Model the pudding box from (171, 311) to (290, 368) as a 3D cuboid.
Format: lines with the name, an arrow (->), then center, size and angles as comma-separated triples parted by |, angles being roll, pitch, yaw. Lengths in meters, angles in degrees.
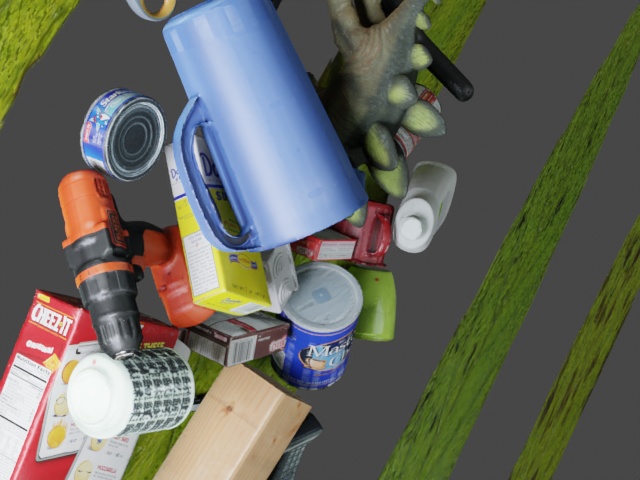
pudding box -> -0.103, 0.105, 1.223 | 0.113, 0.090, 0.039 | -6, 112, -56

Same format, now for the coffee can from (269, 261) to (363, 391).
coffee can -> -0.007, 0.108, 1.332 | 0.102, 0.103, 0.140 | -46, 160, -34

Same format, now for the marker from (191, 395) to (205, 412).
marker -> -0.158, 0.195, 1.260 | 0.120, 0.020, 0.020 | 6, 103, -59

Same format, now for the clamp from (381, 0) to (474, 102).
clamp -> 0.091, -0.261, 1.306 | 0.036, 0.165, 0.210 | -46, 122, -11

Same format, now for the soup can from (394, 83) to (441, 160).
soup can -> 0.110, -0.155, 1.427 | 0.102, 0.069, 0.068 | -51, 145, -29

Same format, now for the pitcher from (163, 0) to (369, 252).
pitcher -> -0.065, -0.114, 1.037 | 0.243, 0.145, 0.149 | 66, 17, -11

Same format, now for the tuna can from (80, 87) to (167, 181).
tuna can -> -0.186, -0.100, 1.019 | 0.086, 0.034, 0.086 | -35, 136, -44

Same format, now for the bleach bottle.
bleach bottle -> 0.139, -0.044, 1.454 | 0.250, 0.068, 0.102 | -45, 149, -75

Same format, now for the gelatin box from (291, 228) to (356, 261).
gelatin box -> -0.009, 0.002, 1.327 | 0.089, 0.073, 0.030 | -2, 111, -58

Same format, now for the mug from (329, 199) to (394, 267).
mug -> 0.056, -0.012, 1.389 | 0.093, 0.117, 0.081 | 10, 95, -28

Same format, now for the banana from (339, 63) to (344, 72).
banana -> 0.052, -0.164, 1.336 | 0.037, 0.069, 0.198 | -84, 176, -48

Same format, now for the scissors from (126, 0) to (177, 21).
scissors -> -0.188, -0.228, 0.955 | 0.201, 0.016, 0.096 | -35, 136, -44

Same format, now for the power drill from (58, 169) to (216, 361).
power drill -> -0.170, 0.035, 1.023 | 0.187, 0.057, 0.184 | 30, 41, -65

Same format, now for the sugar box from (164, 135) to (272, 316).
sugar box -> -0.104, -0.015, 1.095 | 0.093, 0.048, 0.176 | 24, 50, -60

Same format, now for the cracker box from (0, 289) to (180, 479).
cracker box -> -0.245, 0.167, 1.053 | 0.164, 0.072, 0.214 | 24, 86, -61

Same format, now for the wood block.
wood block -> -0.112, 0.256, 1.271 | 0.206, 0.091, 0.090 | -57, 151, -4

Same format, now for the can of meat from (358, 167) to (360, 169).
can of meat -> 0.038, -0.129, 1.282 | 0.102, 0.057, 0.084 | -54, -169, 42

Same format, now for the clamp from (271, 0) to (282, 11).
clamp -> -0.047, -0.275, 1.129 | 0.171, 0.039, 0.120 | -36, 137, -43
